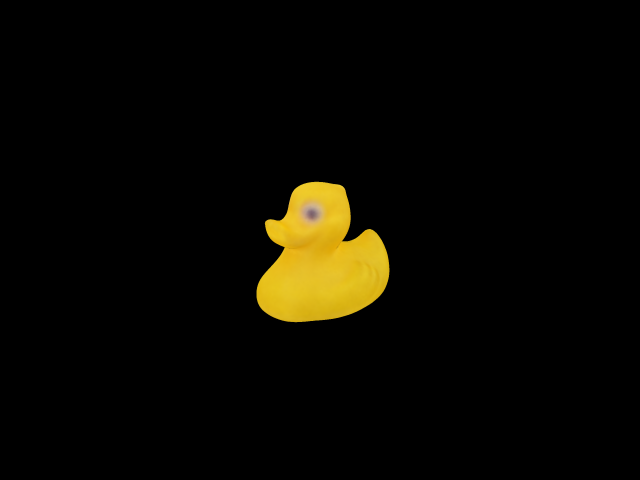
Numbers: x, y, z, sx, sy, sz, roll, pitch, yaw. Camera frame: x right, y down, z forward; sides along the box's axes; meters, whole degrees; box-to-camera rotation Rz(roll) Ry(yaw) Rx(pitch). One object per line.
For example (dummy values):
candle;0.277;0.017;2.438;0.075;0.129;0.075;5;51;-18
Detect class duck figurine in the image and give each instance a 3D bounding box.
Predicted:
duck figurine;0.004;0.001;0.400;0.105;0.086;0.077;-13;22;-35
